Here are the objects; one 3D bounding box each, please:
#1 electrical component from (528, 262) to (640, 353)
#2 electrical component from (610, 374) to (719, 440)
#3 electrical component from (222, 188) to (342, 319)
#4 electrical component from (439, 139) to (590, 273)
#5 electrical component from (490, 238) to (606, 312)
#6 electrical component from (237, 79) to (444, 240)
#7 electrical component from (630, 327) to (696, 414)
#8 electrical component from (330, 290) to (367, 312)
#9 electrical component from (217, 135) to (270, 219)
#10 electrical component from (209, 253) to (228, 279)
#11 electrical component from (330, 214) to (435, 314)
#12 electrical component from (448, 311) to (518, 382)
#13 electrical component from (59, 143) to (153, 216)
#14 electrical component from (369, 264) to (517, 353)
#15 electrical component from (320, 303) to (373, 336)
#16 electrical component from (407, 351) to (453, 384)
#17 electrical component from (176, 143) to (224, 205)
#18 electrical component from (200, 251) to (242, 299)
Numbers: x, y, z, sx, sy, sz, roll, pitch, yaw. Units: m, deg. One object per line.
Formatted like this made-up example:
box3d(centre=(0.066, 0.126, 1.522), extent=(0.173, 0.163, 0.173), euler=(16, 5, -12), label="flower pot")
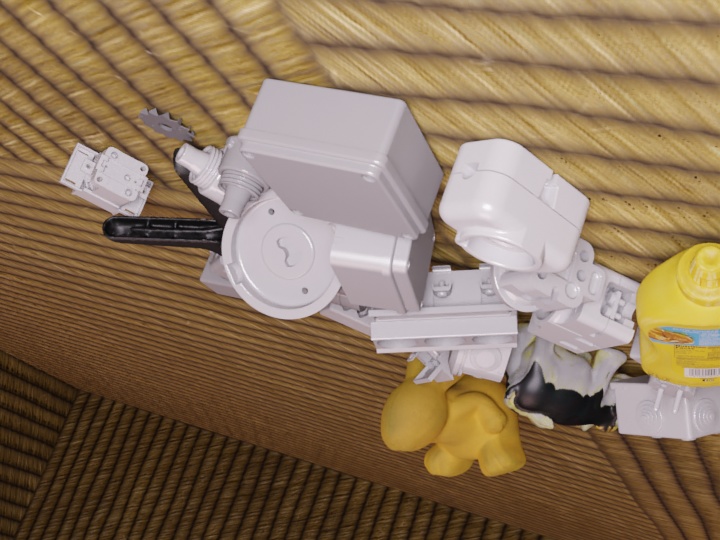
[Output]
box3d(centre=(0.176, 0.030, 0.861), extent=(0.056, 0.050, 0.089), euler=(24, 164, -12), label="electrical component")
box3d(centre=(0.286, 0.119, 0.955), extent=(0.100, 0.048, 0.100), euler=(-6, 180, -33), label="electrical component")
box3d(centre=(-0.052, -0.019, 0.888), extent=(0.108, 0.108, 0.060), euler=(16, -163, 15), label="electrical component")
box3d(centre=(0.102, -0.037, 0.713), extent=(0.095, 0.059, 0.054), euler=(31, 161, -34), label="electrical component")
box3d(centre=(0.134, 0.001, 0.805), extent=(0.078, 0.058, 0.057), euler=(27, 160, -22), label="electrical component")
box3d(centre=(-0.011, -0.075, 0.733), extent=(0.109, 0.056, 0.108), euler=(13, 163, 24), label="electrical component")
box3d(centre=(0.259, 0.081, 0.879), extent=(0.047, 0.076, 0.066), euler=(31, 161, -32), label="electrical component")
box3d(centre=(0.000, 0.000, 0.975), extent=(0.074, 0.052, 0.138), euler=(16, 164, 15), label="electrical component")
box3d(centre=(-0.090, -0.070, 0.835), extent=(0.048, 0.062, 0.048), euler=(19, 164, 6), label="electrical component")
box3d(centre=(-0.099, -0.007, 1.079), extent=(0.089, 0.050, 0.056), euler=(25, 164, -15), label="electrical component")
box3d(centre=(0.020, -0.018, 0.834), extent=(0.057, 0.078, 0.113), euler=(8, 162, 12), label="electrical component")
box3d(centre=(0.114, 0.063, 0.997), extent=(0.051, 0.080, 0.080), euler=(14, 164, 3), label="electrical component")
box3d(centre=(-0.232, -0.084, 1.004), extent=(0.081, 0.042, 0.064), euler=(28, 159, -25), label="electrical component")
box3d(centre=(0.072, 0.033, 0.924), extent=(0.121, 0.063, 0.078), euler=(-3, 160, 7), label="electrical component")
box3d(centre=(0.002, 0.040, 1.118), extent=(0.083, 0.047, 0.076), euler=(24, 164, -14), label="electrical component")
box3d(centre=(0.080, 0.076, 1.105), extent=(0.064, 0.081, 0.042), euler=(46, 159, -7), label="electrical component")
box3d(centre=(-0.119, -0.080, 0.873), extent=(0.062, 0.043, 0.043), euler=(30, 162, -27), label="electrical component")
box3d(centre=(-0.131, -0.004, 1.135), extent=(0.083, 0.047, 0.076), euler=(10, 160, 32), label="electrical component")
